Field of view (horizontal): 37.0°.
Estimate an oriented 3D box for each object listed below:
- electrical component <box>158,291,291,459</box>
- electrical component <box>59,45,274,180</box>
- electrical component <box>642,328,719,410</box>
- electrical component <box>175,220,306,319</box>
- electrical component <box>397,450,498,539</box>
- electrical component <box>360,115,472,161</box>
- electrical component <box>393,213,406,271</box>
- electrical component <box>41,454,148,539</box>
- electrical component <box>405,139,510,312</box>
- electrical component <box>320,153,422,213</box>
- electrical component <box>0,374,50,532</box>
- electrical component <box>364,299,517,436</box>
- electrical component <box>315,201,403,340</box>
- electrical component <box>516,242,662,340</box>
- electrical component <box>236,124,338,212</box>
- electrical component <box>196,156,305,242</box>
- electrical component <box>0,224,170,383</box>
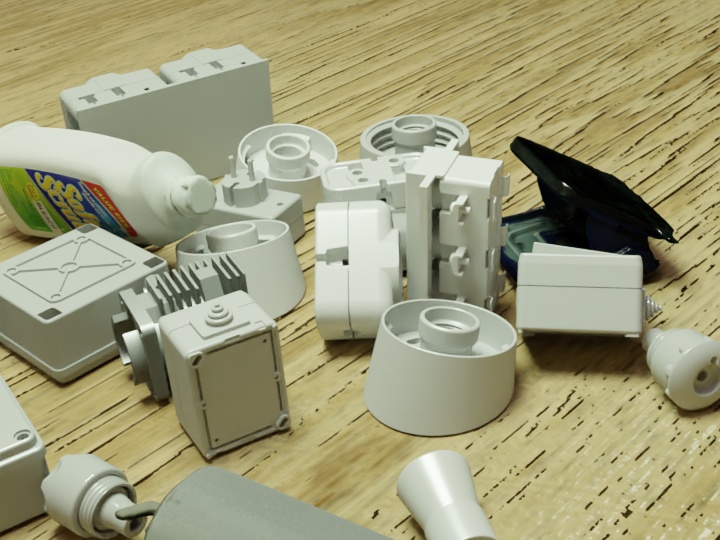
[{"bbox_3d":[-0.088,0.058,0.683,0.062,0.096,0.061,-19,33,-23],"label":"electrical component"},{"bbox_3d":[-0.179,-0.137,1.016,0.186,0.105,0.060,-21,38,-25],"label":"electrical component"},{"bbox_3d":[0.206,0.057,0.693,0.048,0.048,0.062,-14,25,-15],"label":"electrical component"},{"bbox_3d":[-0.095,-0.001,0.843,0.099,0.064,0.099,-8,17,3],"label":"electrical component"},{"bbox_3d":[0.050,0.136,0.586,0.044,0.044,0.065,-12,36,-11],"label":"electrical component"},{"bbox_3d":[0.050,-0.106,0.977,0.108,0.060,0.108,-4,30,2],"label":"electrical component"},{"bbox_3d":[0.005,-0.012,0.841,0.077,0.044,0.079,-3,30,3],"label":"electrical component"},{"bbox_3d":[-0.149,0.133,0.617,0.062,0.043,0.043,19,38,33],"label":"electrical component"},{"bbox_3d":[0.070,-0.021,0.769,0.063,0.121,0.078,9,33,18],"label":"electrical component"},{"bbox_3d":[0.017,-0.057,0.900,0.095,0.059,0.053,-8,30,-5],"label":"electrical component"},{"bbox_3d":[-0.254,0.117,0.649,0.109,0.056,0.109,-22,34,-26],"label":"electrical component"},{"bbox_3d":[0.055,0.061,0.713,0.099,0.064,0.099,6,21,-2],"label":"electrical component"},{"bbox_3d":[0.000,0.000,0.776,0.059,0.053,0.095,-2,69,5],"label":"electrical component"},{"bbox_3d":[0.156,0.015,0.731,0.096,0.061,0.062,2,-5,11],"label":"electrical component"},{"bbox_3d":[-0.067,-0.088,0.987,0.099,0.064,0.099,3,41,-3],"label":"electrical component"},{"bbox_3d":[-0.096,-0.061,0.907,0.083,0.075,0.047,12,34,27],"label":"electrical component"},{"bbox_3d":[-0.212,0.021,0.805,0.109,0.056,0.109,23,40,39],"label":"electrical component"}]
